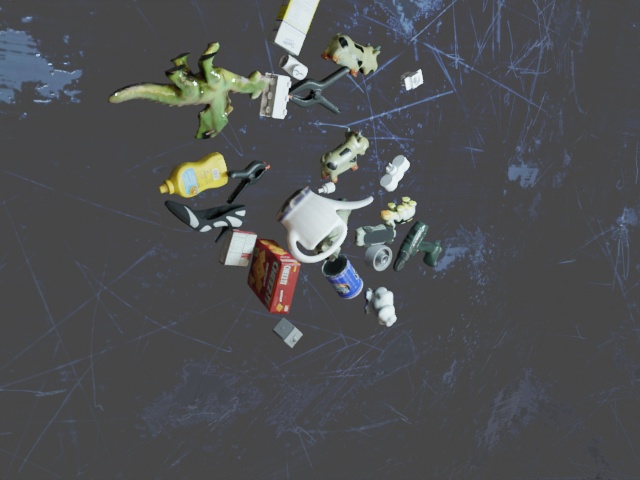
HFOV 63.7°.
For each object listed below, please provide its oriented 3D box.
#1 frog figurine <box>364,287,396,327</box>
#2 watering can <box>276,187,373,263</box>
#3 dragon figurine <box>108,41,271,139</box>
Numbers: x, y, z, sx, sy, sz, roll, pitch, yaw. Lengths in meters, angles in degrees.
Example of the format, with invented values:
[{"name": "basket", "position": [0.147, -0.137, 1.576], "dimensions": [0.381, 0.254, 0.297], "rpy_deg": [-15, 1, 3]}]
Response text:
[{"name": "frog figurine", "position": [0.256, 0.266, 2.039], "dimensions": [0.122, 0.161, 0.136], "rpy_deg": [5, 106, -42]}, {"name": "watering can", "position": [0.005, -0.084, 1.674], "dimensions": [0.224, 0.102, 0.353], "rpy_deg": [44, 64, -1]}, {"name": "dragon figurine", "position": [-0.319, -0.367, 1.355], "dimensions": [0.413, 0.124, 0.237], "rpy_deg": [-31, 134, -16]}]
